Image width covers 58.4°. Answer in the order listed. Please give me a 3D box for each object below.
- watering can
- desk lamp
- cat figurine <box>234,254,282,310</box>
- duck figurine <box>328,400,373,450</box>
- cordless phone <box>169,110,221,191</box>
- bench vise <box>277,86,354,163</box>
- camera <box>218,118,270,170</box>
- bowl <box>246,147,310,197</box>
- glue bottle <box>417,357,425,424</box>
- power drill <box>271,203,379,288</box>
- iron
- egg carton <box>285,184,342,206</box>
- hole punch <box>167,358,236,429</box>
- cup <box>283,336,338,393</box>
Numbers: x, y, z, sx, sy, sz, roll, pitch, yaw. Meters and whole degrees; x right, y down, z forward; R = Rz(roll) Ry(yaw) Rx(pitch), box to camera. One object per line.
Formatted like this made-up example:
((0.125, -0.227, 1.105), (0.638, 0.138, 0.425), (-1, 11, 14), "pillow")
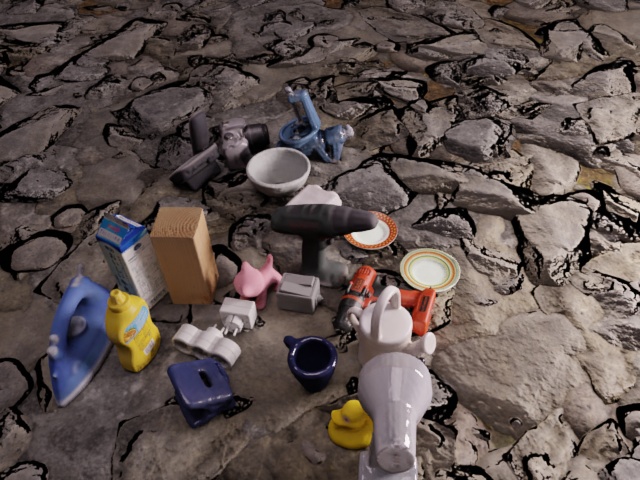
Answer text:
((0.129, 0.164, 1.064), (0.172, 0.194, 0.101), (7, 46, 10), "watering can")
((0.116, 0.315, 0.901), (0.118, 0.214, 0.203), (2, 45, 5), "desk lamp")
((-0.135, 0.084, 1.214), (0.067, 0.118, 0.128), (23, 50, 24), "cat figurine")
((0.065, 0.312, 0.997), (0.104, 0.086, 0.077), (-6, 45, -2), "duck figurine")
((-0.337, -0.238, 1.499), (0.094, 0.185, 0.148), (21, 50, 23), "cordless phone")
((-0.020, -0.318, 1.538), (0.207, 0.220, 0.121), (-11, 45, -8), "bench vise")
((-0.210, -0.284, 1.598), (0.137, 0.101, 0.143), (-11, 45, -8), "camera")
((-0.106, -0.164, 1.492), (0.167, 0.075, 0.167), (-1, 45, 2), "bowl")
((0.167, 0.256, 0.986), (0.037, 0.173, 0.078), (21, 50, 23), "glue bottle")
((0.011, 0.004, 1.221), (0.229, 0.209, 0.076), (10, 46, 13), "power drill")
((-0.483, 0.177, 1.121), (0.118, 0.141, 0.258), (-1, 45, 3), "iron")
((-0.021, -0.071, 1.397), (0.107, 0.069, 0.150), (24, 51, 25), "egg carton")
((-0.217, 0.268, 1.052), (0.101, 0.091, 0.108), (-25, 49, -21), "hole punch")
((-0.022, 0.235, 1.072), (0.117, 0.095, 0.092), (31, 54, 29), "cup")
